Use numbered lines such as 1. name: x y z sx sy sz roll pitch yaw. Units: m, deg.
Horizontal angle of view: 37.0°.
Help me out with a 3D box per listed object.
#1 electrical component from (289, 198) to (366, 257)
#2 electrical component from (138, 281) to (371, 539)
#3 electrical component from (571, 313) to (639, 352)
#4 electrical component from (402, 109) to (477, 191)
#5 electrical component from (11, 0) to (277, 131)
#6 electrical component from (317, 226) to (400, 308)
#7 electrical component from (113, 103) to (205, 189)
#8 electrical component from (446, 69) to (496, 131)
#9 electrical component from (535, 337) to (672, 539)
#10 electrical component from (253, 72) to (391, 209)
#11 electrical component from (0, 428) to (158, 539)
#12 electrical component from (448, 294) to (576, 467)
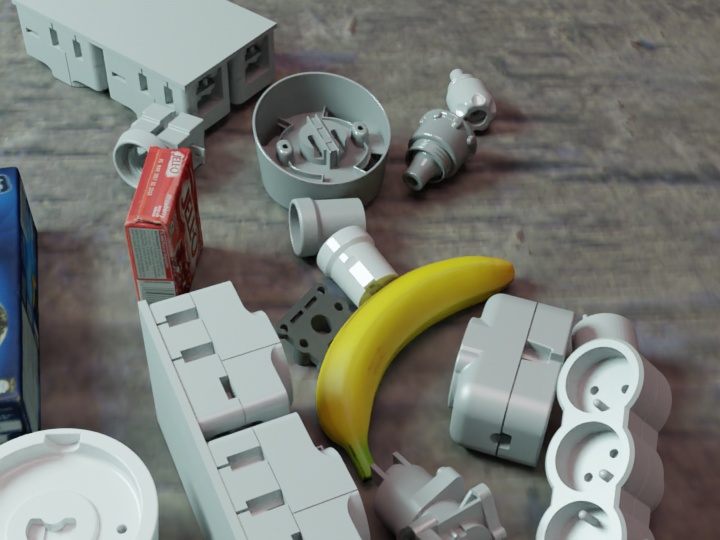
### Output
1. electrical component: -0.023 -0.031 0.742 0.046 0.040 0.040 -6 46 -15
2. electrical component: -0.054 0.107 0.560 0.060 0.105 0.186 -17 49 -18
3. electrical component: 0.152 0.062 0.657 0.040 0.040 0.078 4 46 1
4. electrical component: 0.054 -0.084 0.794 0.048 0.048 0.062 25 57 20
5. electrical component: -0.172 -0.183 0.868 0.186 0.060 0.105 29 51 23
6. electrical component: 0.000 0.000 0.713 0.040 0.040 0.046 -25 57 -24
7. electrical component: -0.148 -0.089 0.788 0.066 0.048 0.055 20 41 16
8. electrical component: 0.085 -0.138 0.853 0.035 0.035 0.061 -7 44 -9
9. electrical component: 0.142 0.114 0.590 0.052 0.074 0.138 -8 58 39
10. electrical component: -0.027 -0.089 0.780 0.099 0.064 0.099 1 46 -1
11. electrical component: -0.155 0.143 0.552 0.108 0.060 0.108 1 46 -1
12. electrical component: 0.089 0.063 0.644 0.059 0.053 0.095 15 47 11
